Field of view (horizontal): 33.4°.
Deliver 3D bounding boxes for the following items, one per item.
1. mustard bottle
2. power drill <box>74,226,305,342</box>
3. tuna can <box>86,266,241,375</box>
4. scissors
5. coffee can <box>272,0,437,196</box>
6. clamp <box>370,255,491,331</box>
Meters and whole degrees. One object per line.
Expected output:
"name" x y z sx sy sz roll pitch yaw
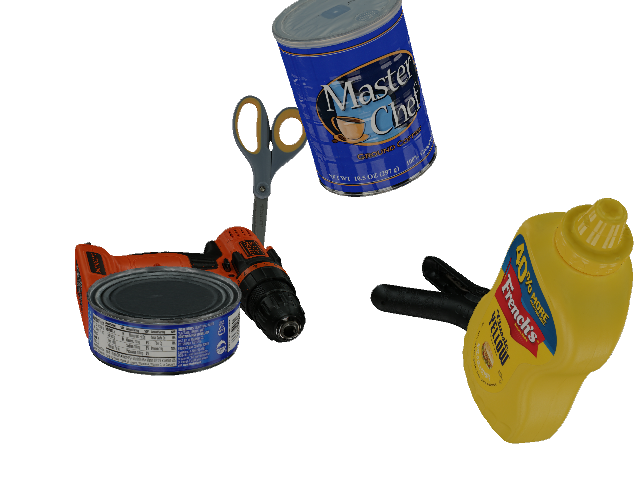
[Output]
"mustard bottle" 0.139 0.040 0.638 0.058 0.096 0.192 -2 -35 -13
"power drill" -0.119 0.045 0.954 0.187 0.057 0.185 -3 23 -19
"tuna can" -0.087 0.044 0.600 0.086 0.034 0.086 2 18 -1
"scissors" -0.048 -0.067 1.193 0.096 0.202 0.016 -10 -8 -12
"coffee can" 0.029 -0.121 0.856 0.103 0.140 0.103 -13 32 8
"clamp" 0.143 0.058 0.991 0.172 0.039 0.120 19 30 17
